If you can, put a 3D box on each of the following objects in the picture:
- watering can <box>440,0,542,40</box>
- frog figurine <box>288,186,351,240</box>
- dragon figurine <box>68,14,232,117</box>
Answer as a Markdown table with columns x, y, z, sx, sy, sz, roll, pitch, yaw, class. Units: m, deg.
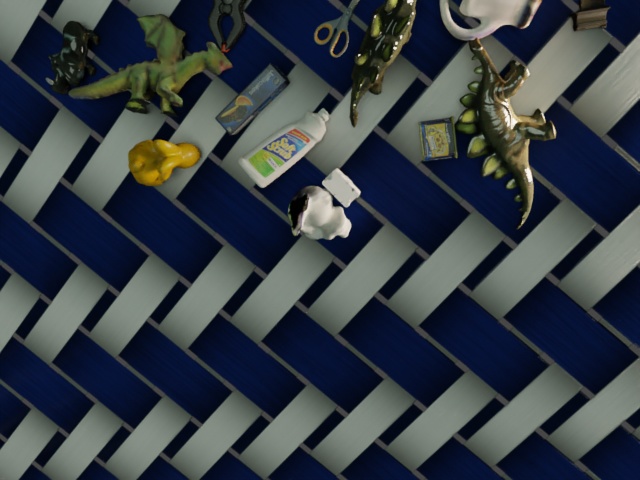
| x | y | z | sx | sy | sz | roll | pitch | yaw | class |
| --- | --- | --- | --- | --- | --- | --- | --- | --- | --- |
| 0.399 | -0.612 | 1.140 | 0.224 | 0.105 | 0.343 | 16 | 105 | 3 | watering can |
| 0.004 | -0.067 | 1.326 | 0.159 | 0.123 | 0.137 | 7 | 97 | -31 | frog figurine |
| -0.430 | -0.449 | 1.305 | 0.410 | 0.122 | 0.243 | 9 | 88 | 3 | dragon figurine |
